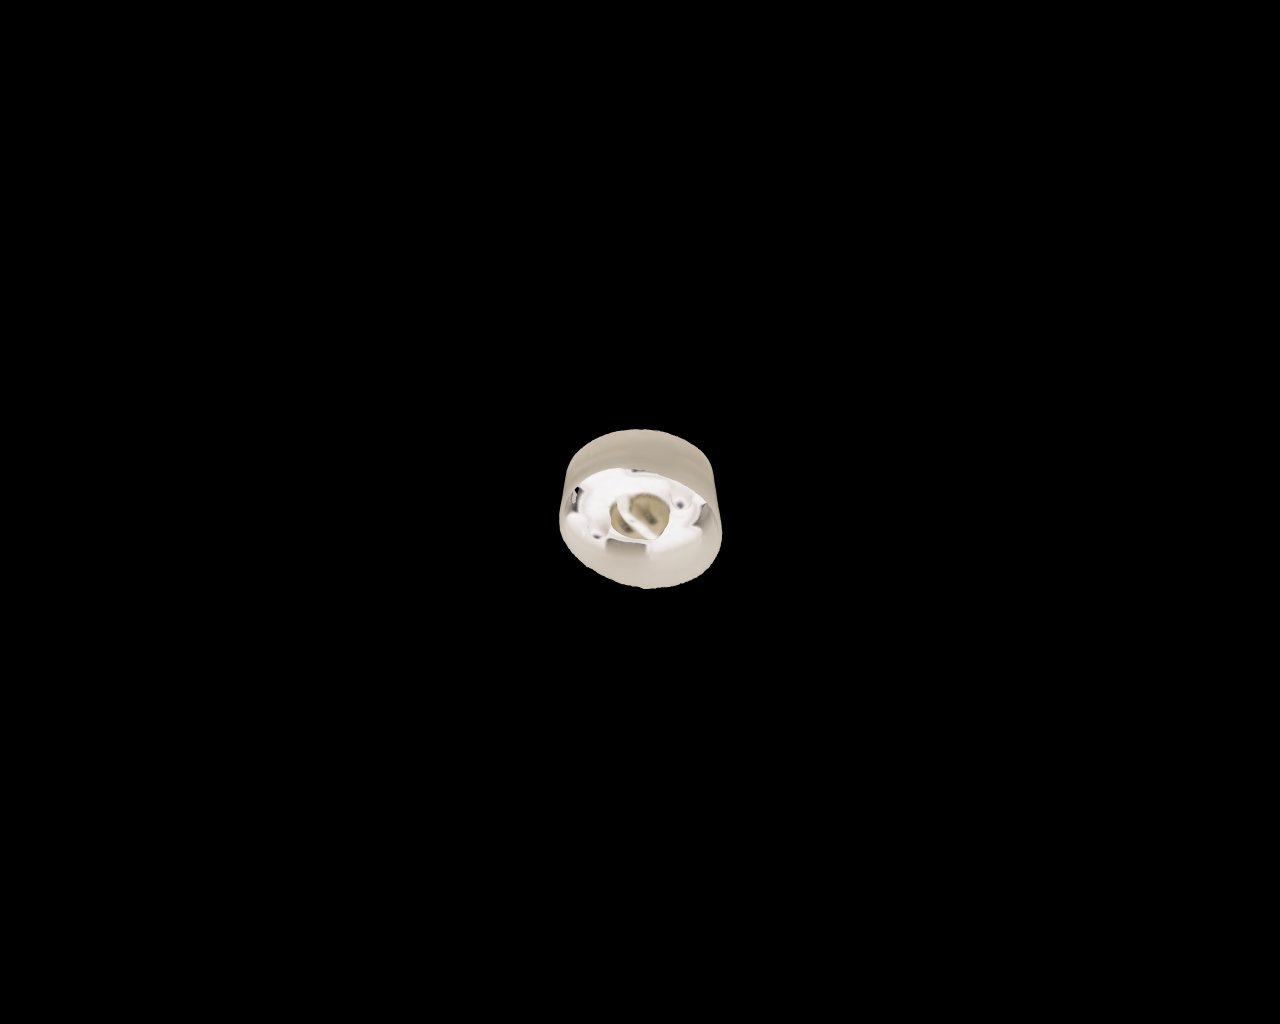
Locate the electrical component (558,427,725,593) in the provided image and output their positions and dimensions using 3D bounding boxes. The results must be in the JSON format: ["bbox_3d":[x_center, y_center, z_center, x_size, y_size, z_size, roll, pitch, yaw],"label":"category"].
[{"bbox_3d":[0.001,-0.003,0.650,0.099,0.064,0.099,0,-35,0],"label":"electrical component"}]
